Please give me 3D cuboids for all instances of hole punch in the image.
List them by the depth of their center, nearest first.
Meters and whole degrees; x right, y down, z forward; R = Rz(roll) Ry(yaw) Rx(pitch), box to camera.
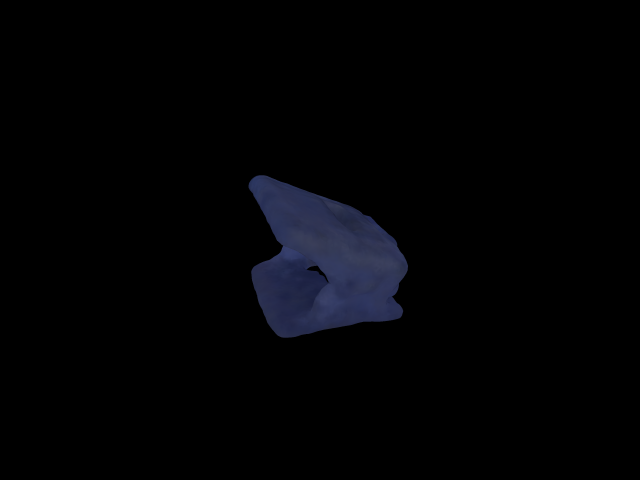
[{"bbox_3d":[0.004,0.001,0.400,0.101,0.091,0.108,-8,28,-16],"label":"hole punch"}]
